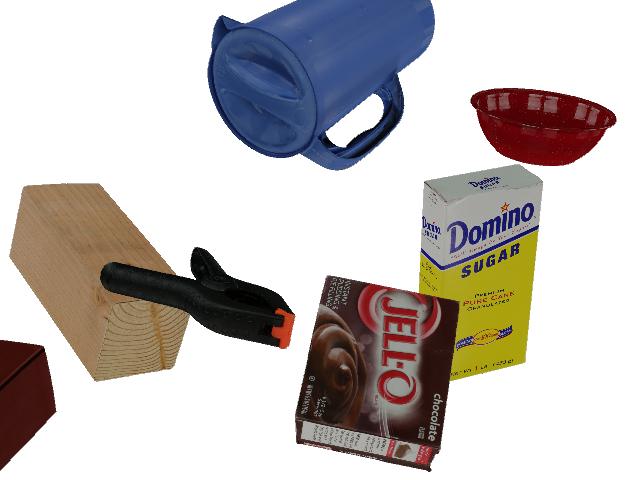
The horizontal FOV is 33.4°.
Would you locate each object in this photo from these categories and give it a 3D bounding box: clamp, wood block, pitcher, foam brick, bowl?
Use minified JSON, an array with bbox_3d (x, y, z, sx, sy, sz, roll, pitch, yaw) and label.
[{"bbox_3d":[-0.085,0.044,0.895,0.172,0.039,0.120,21,26,25],"label":"clamp"},{"bbox_3d":[-0.220,0.034,1.053,0.090,0.091,0.206,-5,36,-40],"label":"wood block"},{"bbox_3d":[0.018,-0.182,1.074,0.145,0.149,0.242,15,37,35],"label":"pitcher"},{"bbox_3d":[-0.213,0.105,0.676,0.053,0.051,0.078,6,29,22],"label":"foam brick"},{"bbox_3d":[0.245,-0.124,1.197,0.162,0.055,0.162,4,23,-2],"label":"bowl"}]

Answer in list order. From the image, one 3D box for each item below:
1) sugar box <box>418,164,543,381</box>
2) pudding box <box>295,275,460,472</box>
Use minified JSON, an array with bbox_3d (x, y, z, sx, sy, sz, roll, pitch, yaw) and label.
[{"bbox_3d":[0.132,0.030,0.897,0.093,0.176,0.048,-12,31,-20],"label":"sugar box"},{"bbox_3d":[0.037,0.082,0.678,0.090,0.113,0.039,10,-36,4],"label":"pudding box"}]
